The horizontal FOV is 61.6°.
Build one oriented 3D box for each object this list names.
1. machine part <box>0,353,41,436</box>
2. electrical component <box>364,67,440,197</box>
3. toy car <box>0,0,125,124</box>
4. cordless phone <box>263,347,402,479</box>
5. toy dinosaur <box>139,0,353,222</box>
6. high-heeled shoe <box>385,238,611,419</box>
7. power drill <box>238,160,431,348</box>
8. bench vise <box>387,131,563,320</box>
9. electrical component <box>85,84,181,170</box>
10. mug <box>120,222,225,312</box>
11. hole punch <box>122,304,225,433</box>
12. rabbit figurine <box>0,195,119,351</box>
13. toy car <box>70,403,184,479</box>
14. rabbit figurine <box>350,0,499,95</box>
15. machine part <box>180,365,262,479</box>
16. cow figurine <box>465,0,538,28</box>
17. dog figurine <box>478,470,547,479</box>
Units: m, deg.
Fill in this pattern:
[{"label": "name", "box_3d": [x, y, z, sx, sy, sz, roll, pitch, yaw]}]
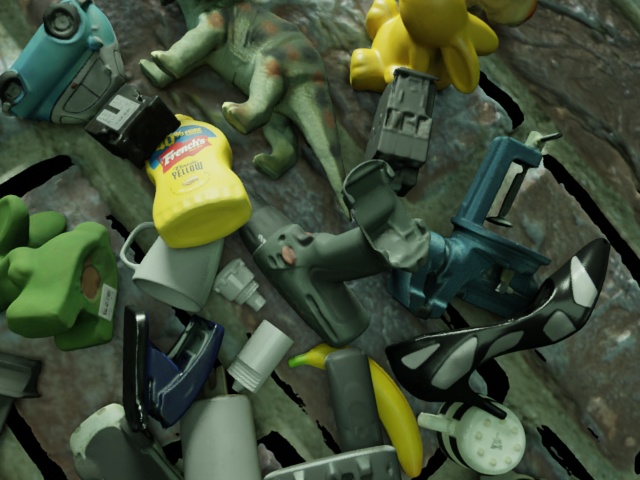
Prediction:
[{"label": "machine part", "box_3d": [-0.354, 0.187, 0.569, 0.084, 0.039, 0.139, 19, 77, -8]}, {"label": "electrical component", "box_3d": [0.090, -0.115, 0.631, 0.058, 0.115, 0.134, 13, 77, -1]}, {"label": "toy car", "box_3d": [-0.280, -0.189, 0.613, 0.103, 0.109, 0.161, 35, 87, -17]}, {"label": "cordless phone", "box_3d": [0.006, 0.214, 0.565, 0.147, 0.089, 0.184, -10, 88, -5]}, {"label": "toy dinosaur", "box_3d": [-0.072, -0.211, 0.636, 0.405, 0.131, 0.192, 40, 79, -4]}, {"label": "high-heeled shoe", "box_3d": [0.186, 0.073, 0.570, 0.145, 0.086, 0.248, 34, 86, 5]}, {"label": "power drill", "box_3d": [-0.001, -0.002, 0.563, 0.086, 0.207, 0.232, -34, 91, -47]}, {"label": "bench vise", "box_3d": [0.178, -0.020, 0.612, 0.224, 0.129, 0.240, 24, 96, -9]}, {"label": "electrical component", "box_3d": [-0.218, -0.133, 0.603, 0.119, 0.047, 0.075, 32, 78, 38]}, {"label": "mug", "box_3d": [-0.159, 0.013, 0.605, 0.110, 0.080, 0.107, 22, 65, 5]}, {"label": "hole punch", "box_3d": [-0.158, 0.128, 0.559, 0.092, 0.142, 0.115, 6, 87, -29]}, {"label": "rabbit figurine", "box_3d": [-0.315, 0.035, 0.564, 0.170, 0.121, 0.159, -2, 76, 8]}, {"label": "toy car", "box_3d": [-0.179, 0.264, 0.565, 0.073, 0.056, 0.202, -41, 88, -17]}, {"label": "rabbit figurine", "box_3d": [0.121, -0.233, 0.627, 0.162, 0.173, 0.122, 30, 74, 4]}, {"label": "machine part", "box_3d": [-0.095, 0.246, 0.530, 0.079, 0.079, 0.243, -9, 62, -8]}, {"label": "cow figurine", "box_3d": [0.187, -0.337, 0.676, 0.195, 0.127, 0.085, 35, 81, 3]}, {"label": "dog figurine", "box_3d": [0.194, 0.366, 0.583, 0.172, 0.121, 0.190, -7, 120, -42]}]
